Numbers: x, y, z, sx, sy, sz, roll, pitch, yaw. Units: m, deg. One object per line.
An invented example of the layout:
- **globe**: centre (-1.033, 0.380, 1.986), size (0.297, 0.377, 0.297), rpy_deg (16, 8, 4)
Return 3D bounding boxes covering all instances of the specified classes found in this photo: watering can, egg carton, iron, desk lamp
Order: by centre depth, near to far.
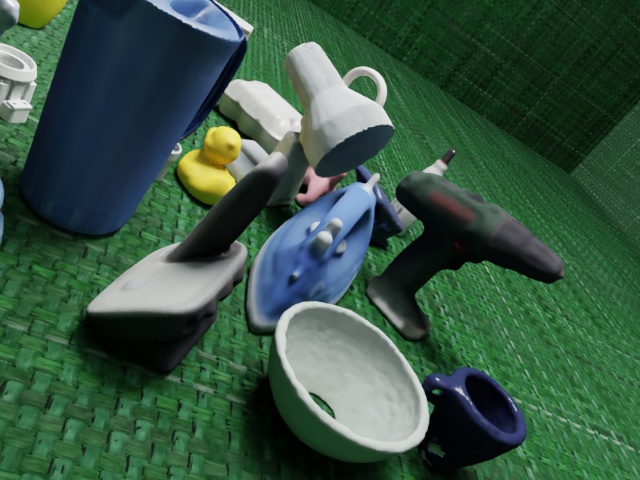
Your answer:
- **iron**: centre (0.006, 0.002, 0.671), size (0.118, 0.141, 0.259), rpy_deg (37, 26, 1)
- **desk lamp**: centre (-0.026, -0.147, 0.792), size (0.203, 0.213, 0.118), rpy_deg (48, 28, 21)
- **egg carton**: centre (-0.096, -0.211, 0.976), size (0.150, 0.069, 0.107), rpy_deg (43, 27, 12)
- **watering can**: centre (0.048, -0.220, 1.027), size (0.101, 0.194, 0.173), rpy_deg (38, 26, 2)

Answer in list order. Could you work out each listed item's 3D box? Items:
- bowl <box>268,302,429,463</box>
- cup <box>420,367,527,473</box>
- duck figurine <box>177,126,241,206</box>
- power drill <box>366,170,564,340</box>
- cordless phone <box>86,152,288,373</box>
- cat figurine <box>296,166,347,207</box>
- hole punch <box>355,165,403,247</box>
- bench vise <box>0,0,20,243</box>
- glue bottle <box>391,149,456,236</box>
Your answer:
- **bowl**: centre (0.014, 0.141, 0.530), size (0.168, 0.074, 0.167), rpy_deg (29, 27, -16)
- **cup**: centre (0.135, 0.187, 0.582), size (0.118, 0.095, 0.091), rpy_deg (29, 27, -16)
- **duck figurine**: centre (-0.132, -0.102, 0.734), size (0.078, 0.086, 0.104), rpy_deg (16, 33, -36)
- **power drill**: centre (0.165, 0.029, 0.749), size (0.229, 0.208, 0.076), rpy_deg (47, 28, 20)
- **cordless phone**: centre (-0.101, 0.005, 0.483), size (0.094, 0.185, 0.147), rpy_deg (35, 26, -5)
- **cat figurine**: centre (0.006, -0.122, 0.902), size (0.067, 0.117, 0.127), rpy_deg (17, 32, -35)
- **hole punch**: centre (0.086, -0.058, 0.926), size (0.101, 0.091, 0.108), rpy_deg (16, 33, -37)
- **bench vise**: centre (-0.277, -0.064, 0.337), size (0.121, 0.219, 0.208), rpy_deg (47, 27, 19)
- **glue bottle**: centre (0.178, -0.089, 0.999), size (0.037, 0.173, 0.078), rpy_deg (28, 27, -17)
